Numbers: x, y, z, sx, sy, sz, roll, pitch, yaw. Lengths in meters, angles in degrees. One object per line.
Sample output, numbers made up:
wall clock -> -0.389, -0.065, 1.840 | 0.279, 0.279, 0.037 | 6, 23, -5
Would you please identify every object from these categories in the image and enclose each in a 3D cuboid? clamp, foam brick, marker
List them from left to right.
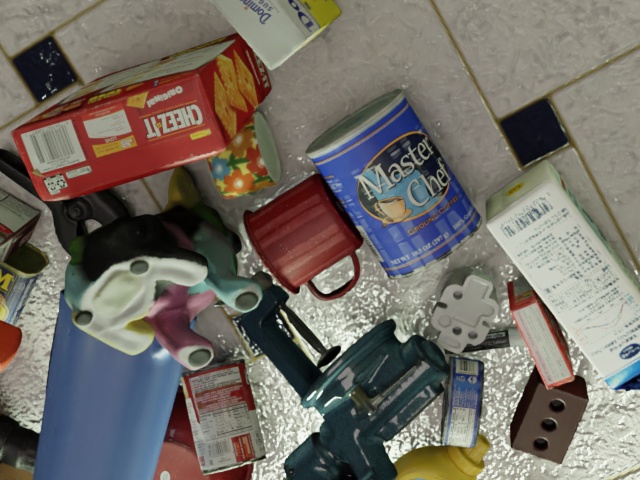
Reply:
clamp -> -0.245, -0.036, 1.051 | 0.120, 0.039, 0.171 | -10, 108, 21
marker -> 0.140, 0.102, 1.047 | 0.121, 0.020, 0.020 | -9, 106, 11
foam brick -> 0.222, 0.169, 1.039 | 0.053, 0.051, 0.078 | 18, 110, 3

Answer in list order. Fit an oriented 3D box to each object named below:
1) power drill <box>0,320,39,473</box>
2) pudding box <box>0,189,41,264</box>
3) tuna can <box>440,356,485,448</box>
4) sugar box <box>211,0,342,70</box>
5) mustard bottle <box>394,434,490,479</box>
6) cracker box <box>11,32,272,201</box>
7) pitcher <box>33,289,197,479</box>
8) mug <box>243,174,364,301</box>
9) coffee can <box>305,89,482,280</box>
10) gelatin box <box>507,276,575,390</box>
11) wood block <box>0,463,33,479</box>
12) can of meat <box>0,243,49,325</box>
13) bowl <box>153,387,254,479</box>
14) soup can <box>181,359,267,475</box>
power drill -> -0.349, 0.157, 1.090 | 0.184, 0.057, 0.188 | 20, 131, 1
pudding box -> -0.335, -0.017, 1.031 | 0.090, 0.113, 0.039 | 30, 112, -1
tuna can -> 0.137, 0.157, 1.030 | 0.034, 0.086, 0.086 | 6, 109, 5
sugar box -> -0.037, -0.203, 0.890 | 0.048, 0.176, 0.093 | -38, 99, 17
mustard bottle -> 0.102, 0.265, 1.084 | 0.096, 0.058, 0.192 | 36, 110, -14
cracker box -> -0.141, -0.111, 0.917 | 0.164, 0.213, 0.072 | -15, 107, 13
pitcher -> -0.214, 0.170, 1.039 | 0.145, 0.149, 0.243 | 13, 93, -2
mug -> -0.007, 0.001, 0.998 | 0.081, 0.093, 0.117 | -32, 90, 12
coffee can -> 0.067, -0.050, 0.964 | 0.103, 0.102, 0.140 | -31, 101, 16
gelatin box -> 0.208, 0.085, 1.002 | 0.030, 0.073, 0.089 | -25, 103, 15
wood block -> -0.424, 0.261, 1.147 | 0.206, 0.090, 0.090 | 27, 110, 0
can of meat -> -0.339, 0.035, 1.079 | 0.102, 0.057, 0.084 | 30, 112, -2
bowl -> -0.153, 0.237, 1.117 | 0.162, 0.055, 0.162 | 3, 108, 8
soup can -> -0.096, 0.176, 1.062 | 0.068, 0.068, 0.102 | -16, 81, 13
